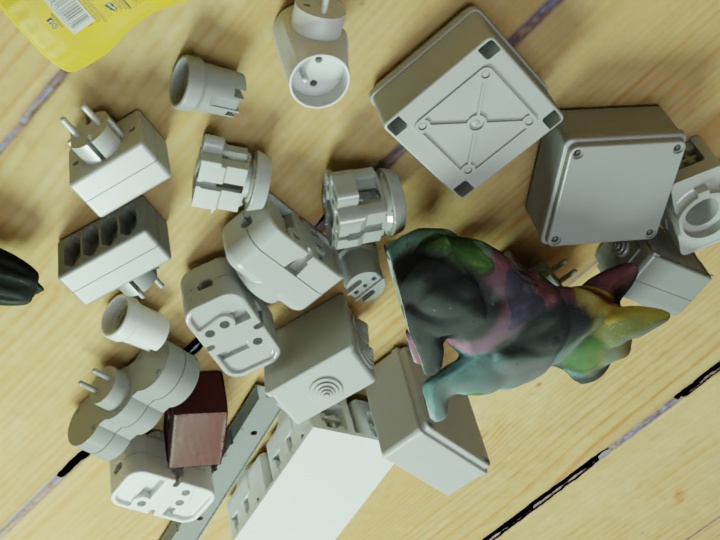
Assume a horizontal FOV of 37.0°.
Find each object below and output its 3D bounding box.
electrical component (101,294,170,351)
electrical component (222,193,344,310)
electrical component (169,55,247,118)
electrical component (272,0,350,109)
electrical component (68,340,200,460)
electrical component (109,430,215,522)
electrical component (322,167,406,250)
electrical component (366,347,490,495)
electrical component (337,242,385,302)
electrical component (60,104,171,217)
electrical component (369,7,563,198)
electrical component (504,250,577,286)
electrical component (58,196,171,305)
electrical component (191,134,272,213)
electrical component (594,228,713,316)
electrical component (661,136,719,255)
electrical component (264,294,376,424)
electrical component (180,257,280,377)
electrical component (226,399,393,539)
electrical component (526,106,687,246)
[{"bbox_3d":[-0.193,0.047,0.926,0.040,0.040,0.046,-42,134,20],"label":"electrical component"},{"bbox_3d":[-0.067,-0.012,0.900,0.059,0.053,0.095,-38,130,17],"label":"electrical component"},{"bbox_3d":[-0.112,-0.134,0.793,0.046,0.040,0.040,9,127,-31],"label":"electrical component"},{"bbox_3d":[-0.031,-0.168,0.760,0.044,0.077,0.079,2,129,-18],"label":"electrical component"},{"bbox_3d":[-0.217,0.110,0.964,0.138,0.052,0.074,-40,129,18],"label":"electrical component"},{"bbox_3d":[-0.193,0.198,1.043,0.095,0.059,0.053,25,120,-32],"label":"electrical component"},{"bbox_3d":[0.003,-0.052,0.882,0.057,0.058,0.078,-10,153,-12],"label":"electrical component"},{"bbox_3d":[0.063,0.146,1.039,0.056,0.108,0.109,-38,130,20],"label":"electrical component"},{"bbox_3d":[0.000,0.000,0.936,0.040,0.046,0.040,-8,132,-9],"label":"electrical component"},{"bbox_3d":[-0.190,-0.091,0.800,0.066,0.047,0.076,-29,132,9],"label":"electrical component"},{"bbox_3d":[0.083,-0.129,0.841,0.109,0.056,0.109,-38,129,17],"label":"electrical component"},{"bbox_3d":[0.165,0.017,0.997,0.076,0.047,0.083,-36,131,14],"label":"electrical component"},{"bbox_3d":[-0.190,-0.004,0.877,0.083,0.047,0.075,-28,132,9],"label":"electrical component"},{"bbox_3d":[-0.100,-0.073,0.845,0.055,0.048,0.066,10,127,-14],"label":"electrical component"},{"bbox_3d":[0.265,-0.003,0.999,0.096,0.061,0.061,18,123,-29],"label":"electrical component"},{"bbox_3d":[0.298,-0.063,0.960,0.050,0.055,0.089,-22,132,3],"label":"electrical component"},{"bbox_3d":[-0.036,0.080,0.961,0.100,0.099,0.048,-30,119,11],"label":"electrical component"},{"bbox_3d":[-0.112,0.038,0.927,0.054,0.059,0.095,-25,132,6],"label":"electrical component"},{"bbox_3d":[-0.049,0.207,1.092,0.105,0.060,0.186,16,124,-28],"label":"electrical component"},{"bbox_3d":[0.208,-0.080,0.919,0.109,0.056,0.108,-4,131,-13],"label":"electrical component"}]
